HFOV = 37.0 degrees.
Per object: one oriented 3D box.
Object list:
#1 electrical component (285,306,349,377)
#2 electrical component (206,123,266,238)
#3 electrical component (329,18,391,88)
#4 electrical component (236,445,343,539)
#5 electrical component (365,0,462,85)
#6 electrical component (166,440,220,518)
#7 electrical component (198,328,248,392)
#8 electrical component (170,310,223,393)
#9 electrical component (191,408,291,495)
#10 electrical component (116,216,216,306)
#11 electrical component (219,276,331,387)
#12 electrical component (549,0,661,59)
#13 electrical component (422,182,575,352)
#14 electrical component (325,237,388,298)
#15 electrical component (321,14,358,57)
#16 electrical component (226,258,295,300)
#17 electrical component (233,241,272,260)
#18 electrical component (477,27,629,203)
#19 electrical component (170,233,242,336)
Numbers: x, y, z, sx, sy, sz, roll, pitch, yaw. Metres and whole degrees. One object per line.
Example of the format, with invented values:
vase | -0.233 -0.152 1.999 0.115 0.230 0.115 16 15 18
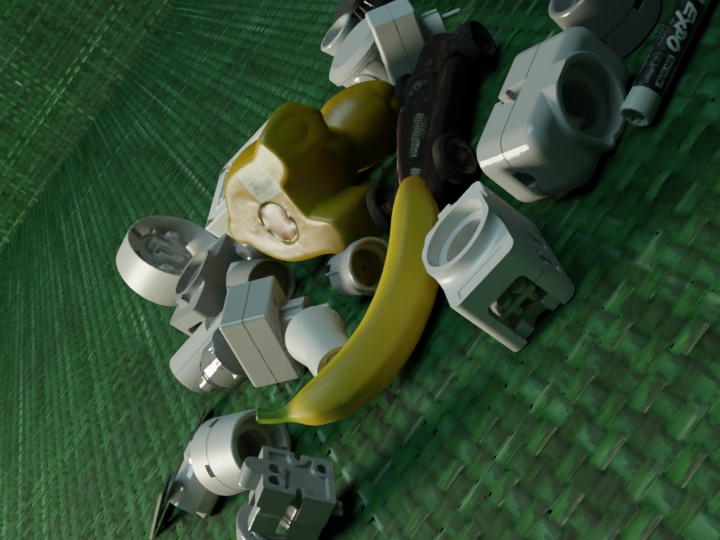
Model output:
electrical component | -0.021 0.056 0.732 0.044 0.044 0.065 -53 27 4
electrical component | -0.093 -0.087 1.055 0.109 0.056 0.108 -41 26 31
electrical component | 0.012 -0.197 1.003 0.080 0.051 0.080 -44 25 26
electrical component | -0.045 0.141 0.637 0.048 0.066 0.055 -99 28 -59
electrical component | 0.053 -0.197 0.914 0.077 0.065 0.047 -22 29 4
electrical component | -0.116 0.154 0.789 0.046 0.040 0.040 -64 23 -8
electrical component | -0.111 0.077 0.879 0.062 0.048 0.048 -45 23 39
electrical component | -0.121 0.062 0.919 0.081 0.043 0.043 -47 23 19
electrical component | -0.081 0.124 0.739 0.047 0.055 0.055 -24 37 46
electrical component | -0.200 -0.012 1.119 0.064 0.099 0.099 -50 22 29
electrical component | -0.053 0.042 0.795 0.077 0.065 0.047 -14 37 15
electrical component | 0.153 -0.165 0.680 0.055 0.047 0.055 -44 25 26
electrical component | 0.073 -0.006 0.606 0.050 0.056 0.089 -48 23 16
electrical component | 0.000 0.000 0.769 0.046 0.040 0.040 -21 40 62
electrical component | -0.004 -0.219 1.062 0.045 0.055 0.045 -44 25 26
electrical component | -0.092 0.012 0.930 0.043 0.043 0.081 -61 23 -15
electrical component | -0.082 -0.033 0.974 0.062 0.043 0.043 -49 23 10
electrical component | 0.118 -0.093 0.640 0.059 0.054 0.095 -17 43 57
electrical component | -0.134 0.017 0.992 0.050 0.056 0.089 -30 33 47
